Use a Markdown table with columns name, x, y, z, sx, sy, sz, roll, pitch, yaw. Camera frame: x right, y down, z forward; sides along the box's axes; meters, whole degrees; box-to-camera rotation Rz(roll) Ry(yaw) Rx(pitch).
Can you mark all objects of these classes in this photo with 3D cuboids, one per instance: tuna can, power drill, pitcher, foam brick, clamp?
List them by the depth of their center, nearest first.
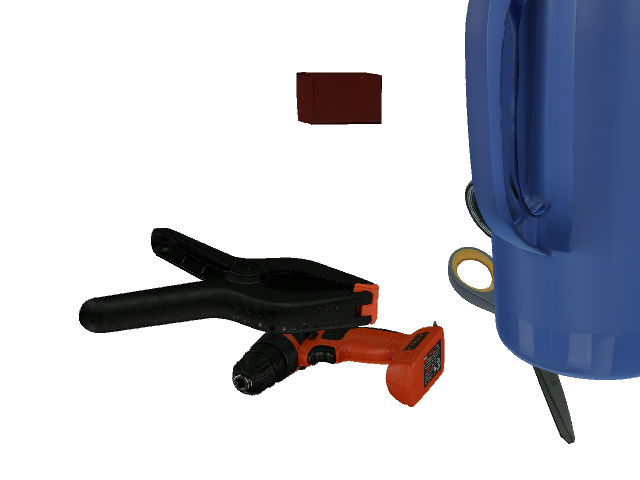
| name | x | y | z | sx | sy | sz | roll | pitch | yaw |
| --- | --- | --- | --- | --- | --- | --- | --- | --- | --- |
| pitcher | 0.141 | -0.050 | 0.556 | 0.149 | 0.243 | 0.145 | -3 | 22 | 0 |
| clamp | -0.060 | 0.032 | 0.814 | 0.210 | 0.036 | 0.164 | 3 | 23 | 3 |
| foam brick | 0.019 | -0.147 | 1.105 | 0.078 | 0.051 | 0.053 | -3 | 13 | -19 |
| power drill | 0.022 | 0.121 | 1.111 | 0.188 | 0.057 | 0.184 | 9 | 24 | 26 |
| tuna can | 0.205 | -0.040 | 1.217 | 0.033 | 0.086 | 0.086 | -33 | 15 | -24 |

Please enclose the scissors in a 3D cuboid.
| name | x | y | z | sx | sy | sz | roll | pitch | yaw |
| --- | --- | --- | --- | --- | --- | --- | --- | --- | --- |
| scissors | 0.145 | 0.068 | 0.829 | 0.096 | 0.201 | 0.016 | 3 | -43 | 7 |
